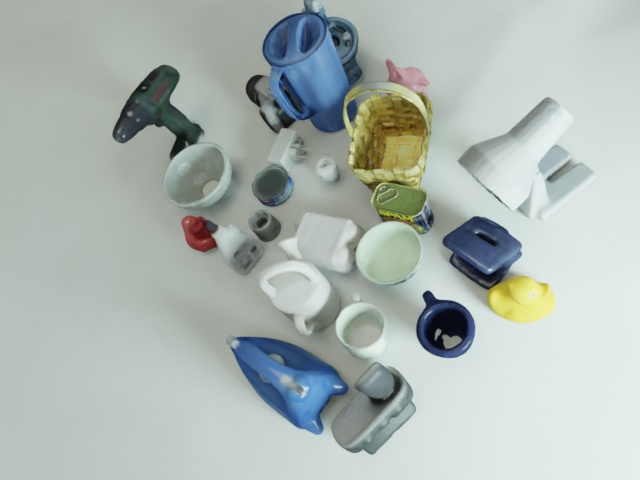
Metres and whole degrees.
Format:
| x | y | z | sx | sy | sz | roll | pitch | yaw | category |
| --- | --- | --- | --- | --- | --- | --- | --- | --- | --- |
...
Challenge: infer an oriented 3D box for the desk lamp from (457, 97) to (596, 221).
| x | y | z | sx | sy | sz | roll | pitch | yaw | category |
| --- | --- | --- | --- | --- | --- | --- | --- | --- | --- |
| 0.337 | -0.122 | 0.934 | 0.203 | 0.214 | 0.117 | -39 | 56 | 0 | desk lamp |

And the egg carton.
| x | y | z | sx | sy | sz | roll | pitch | yaw | category |
| --- | --- | --- | --- | --- | --- | --- | --- | --- | --- |
| 0.010 | 0.004 | 1.092 | 0.149 | 0.070 | 0.107 | 12 | 70 | 27 | egg carton |

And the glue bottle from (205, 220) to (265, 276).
| x | y | z | sx | sy | sz | roll | pitch | yaw | category |
| --- | --- | --- | --- | --- | --- | --- | --- | --- | --- |
| -0.172 | 0.005 | 1.106 | 0.037 | 0.174 | 0.078 | 33 | 81 | 33 | glue bottle |

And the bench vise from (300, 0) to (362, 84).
| x | y | z | sx | sy | sz | roll | pitch | yaw | category |
| --- | --- | --- | --- | --- | --- | --- | --- | --- | --- |
| -0.007 | -0.455 | 1.245 | 0.206 | 0.220 | 0.121 | 37 | 83 | 33 | bench vise |

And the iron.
| x | y | z | sx | sy | sz | roll | pitch | yaw | category |
| --- | --- | --- | --- | --- | --- | --- | --- | --- | --- |
| -0.086 | 0.218 | 0.979 | 0.257 | 0.142 | 0.119 | 26 | 77 | 31 | iron |

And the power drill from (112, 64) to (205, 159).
| x | y | z | sx | sy | sz | roll | pitch | yaw | category |
| --- | --- | --- | --- | --- | --- | --- | --- | --- | --- |
| -0.358 | -0.270 | 1.304 | 0.075 | 0.209 | 0.230 | 5 | 67 | 25 | power drill |

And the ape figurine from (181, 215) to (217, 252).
| x | y | z | sx | sy | sz | roll | pitch | yaw | category |
| --- | --- | --- | --- | --- | --- | --- | --- | --- | --- |
| -0.257 | -0.020 | 1.203 | 0.076 | 0.092 | 0.078 | -11 | 61 | 17 | ape figurine |

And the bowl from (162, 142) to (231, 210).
| x | y | z | sx | sy | sz | roll | pitch | yaw | category |
| --- | --- | --- | --- | --- | --- | --- | --- | --- | --- |
| -0.260 | -0.130 | 1.272 | 0.167 | 0.075 | 0.167 | -10 | 61 | 18 | bowl |

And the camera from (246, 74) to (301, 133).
| x | y | z | sx | sy | sz | roll | pitch | yaw | category |
| --- | --- | --- | --- | --- | --- | --- | --- | --- | --- |
| -0.101 | -0.340 | 1.297 | 0.143 | 0.101 | 0.136 | -46 | 57 | -5 | camera |

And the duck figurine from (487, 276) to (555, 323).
| x | y | z | sx | sy | sz | roll | pitch | yaw | category |
| --- | --- | --- | --- | --- | --- | --- | --- | --- | --- |
| 0.318 | 0.086 | 0.911 | 0.104 | 0.086 | 0.077 | -1 | 64 | 22 | duck figurine |

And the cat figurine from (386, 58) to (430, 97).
| x | y | z | sx | sy | sz | roll | pitch | yaw | category |
| --- | --- | --- | --- | --- | --- | --- | --- | --- | --- |
| 0.173 | -0.323 | 1.163 | 0.067 | 0.118 | 0.127 | -35 | 56 | 3 | cat figurine |

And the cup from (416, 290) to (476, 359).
| x | y | z | sx | sy | sz | roll | pitch | yaw | category |
| --- | --- | --- | --- | --- | --- | --- | --- | --- | --- |
| 0.202 | 0.143 | 0.925 | 0.091 | 0.095 | 0.117 | -30 | 57 | 6 | cup |

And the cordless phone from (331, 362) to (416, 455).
| x | y | z | sx | sy | sz | roll | pitch | yaw | category |
| --- | --- | --- | --- | --- | --- | --- | --- | --- | --- |
| 0.065 | 0.249 | 0.874 | 0.148 | 0.185 | 0.093 | -48 | 57 | -6 | cordless phone |

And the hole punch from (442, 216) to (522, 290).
| x | y | z | sx | sy | sz | roll | pitch | yaw | category |
| --- | --- | --- | --- | --- | --- | --- | --- | --- | --- |
| 0.273 | 0.011 | 0.966 | 0.101 | 0.091 | 0.108 | -48 | 57 | -6 | hole punch |

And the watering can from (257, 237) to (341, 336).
| x | y | z | sx | sy | sz | roll | pitch | yaw | category |
| --- | --- | --- | --- | --- | --- | --- | --- | --- | --- |
| -0.045 | 0.078 | 1.002 | 0.101 | 0.195 | 0.172 | -36 | 56 | 2 | watering can |
